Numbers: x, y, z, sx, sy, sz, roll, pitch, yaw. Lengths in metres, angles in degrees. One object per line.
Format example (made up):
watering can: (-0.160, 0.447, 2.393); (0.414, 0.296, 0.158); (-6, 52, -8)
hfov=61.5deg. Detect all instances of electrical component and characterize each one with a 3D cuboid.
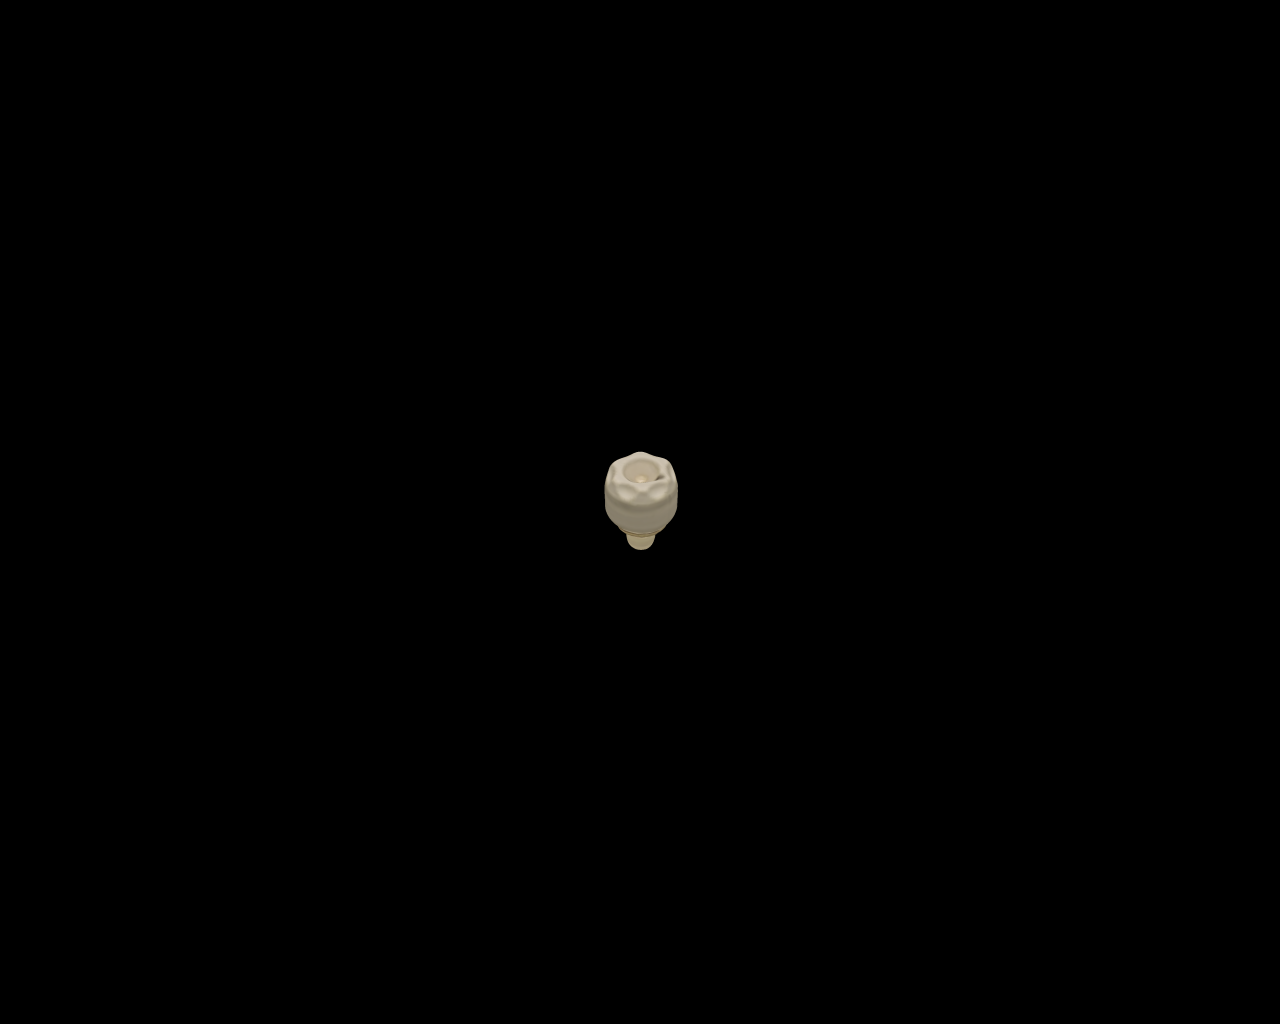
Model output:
electrical component: (0.001, -0.003, 0.650); (0.043, 0.062, 0.043); (0, 42, 0)
